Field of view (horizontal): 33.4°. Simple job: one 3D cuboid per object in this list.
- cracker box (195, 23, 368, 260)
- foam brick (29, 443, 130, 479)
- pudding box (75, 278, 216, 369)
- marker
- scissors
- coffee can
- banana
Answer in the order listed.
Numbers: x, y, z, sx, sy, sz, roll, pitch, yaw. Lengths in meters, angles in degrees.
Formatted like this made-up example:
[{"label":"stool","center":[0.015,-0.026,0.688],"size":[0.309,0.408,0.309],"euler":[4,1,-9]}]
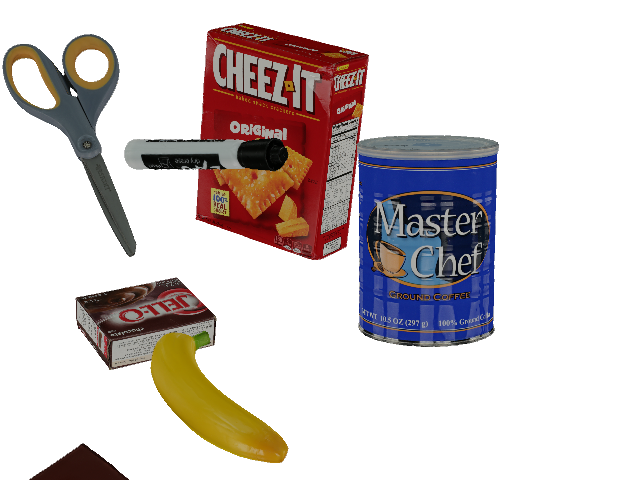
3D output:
[{"label":"cracker box","center":[-0.046,-0.103,1.118],"size":[0.164,0.214,0.071],"euler":[20,27,29]},{"label":"foam brick","center":[-0.096,0.138,0.462],"size":[0.078,0.051,0.052],"euler":[27,45,34]},{"label":"pudding box","center":[-0.170,0.079,1.041],"size":[0.113,0.039,0.090],"euler":[-13,30,-29]},{"label":"marker","center":[-0.069,-0.051,0.632],"size":[0.121,0.020,0.020],"euler":[4,2,37]},{"label":"scissors","center":[-0.164,-0.085,0.810],"size":[0.096,0.202,0.016],"euler":[-35,-18,-21]},{"label":"coffee can","center":[0.078,-0.003,0.788],"size":[0.103,0.140,0.103],"euler":[-1,11,0]},{"label":"banana","center":[-0.092,0.117,0.844],"size":[0.069,0.037,0.198],"euler":[-10,28,-21]}]
